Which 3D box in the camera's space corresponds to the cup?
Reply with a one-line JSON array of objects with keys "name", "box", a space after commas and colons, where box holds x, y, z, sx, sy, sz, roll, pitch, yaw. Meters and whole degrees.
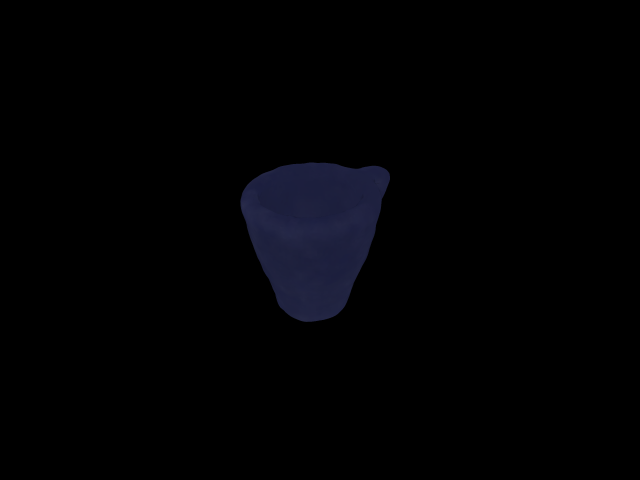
[{"name": "cup", "box": [0.004, 0.001, 0.400, 0.118, 0.095, 0.091, -27, 41, -35]}]
